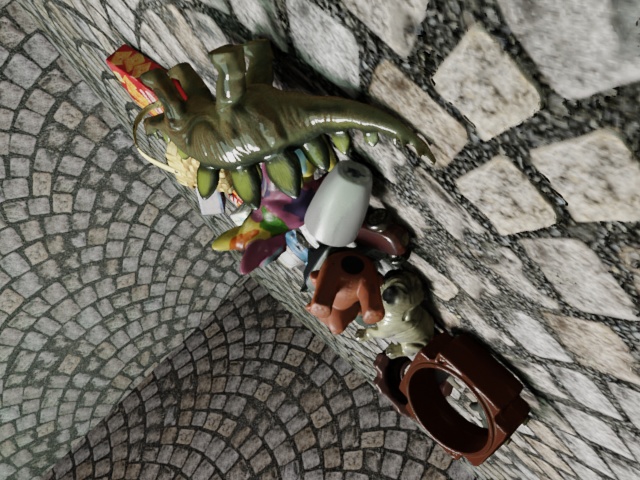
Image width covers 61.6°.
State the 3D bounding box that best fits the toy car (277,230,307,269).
[{"bbox_3d":[-0.053,0.020,1.243,0.109,0.103,0.162,46,180,-5],"label":"toy car"}]

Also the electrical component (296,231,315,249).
[{"bbox_3d":[-0.004,-0.004,1.124,0.102,0.078,0.045,33,143,39],"label":"electrical component"}]

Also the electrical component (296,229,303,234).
[{"bbox_3d":[-0.060,-0.079,1.079,0.115,0.058,0.134,32,162,43],"label":"electrical component"}]

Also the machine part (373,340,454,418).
[{"bbox_3d":[0.201,0.287,1.157,0.179,0.179,0.056,46,172,-1],"label":"machine part"}]

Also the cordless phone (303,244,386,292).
[{"bbox_3d":[0.074,0.044,0.974,0.146,0.089,0.184,23,147,-39],"label":"cordless phone"}]

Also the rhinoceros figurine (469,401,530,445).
[{"bbox_3d":[0.345,0.338,1.058,0.112,0.073,0.190,36,165,33],"label":"rhinoceros figurine"}]

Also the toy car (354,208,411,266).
[{"bbox_3d":[0.066,-0.021,0.851,0.202,0.053,0.089,21,154,54],"label":"toy car"}]

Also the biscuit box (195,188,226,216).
[{"bbox_3d":[-0.272,-0.159,1.279,0.063,0.059,0.202,-100,4,-56],"label":"biscuit box"}]

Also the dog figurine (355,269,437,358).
[{"bbox_3d":[0.167,0.133,0.963,0.172,0.121,0.190,12,153,-15],"label":"dog figurine"}]

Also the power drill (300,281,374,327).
[{"bbox_3d":[0.056,0.147,1.315,0.207,0.086,0.232,36,165,-4],"label":"power drill"}]

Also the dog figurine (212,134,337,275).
[{"bbox_3d":[-0.073,-0.057,0.809,0.109,0.219,0.191,35,165,29],"label":"dog figurine"}]

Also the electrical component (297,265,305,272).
[{"bbox_3d":[-0.035,0.045,1.367,0.119,0.048,0.075,35,-157,-22],"label":"electrical component"}]

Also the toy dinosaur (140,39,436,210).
[{"bbox_3d":[-0.082,-0.144,0.673,0.472,0.105,0.198,4,119,40],"label":"toy dinosaur"}]

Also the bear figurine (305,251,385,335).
[{"bbox_3d":[0.033,0.109,0.897,0.120,0.132,0.195,9,141,-5],"label":"bear figurine"}]

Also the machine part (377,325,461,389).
[{"bbox_3d":[0.203,0.207,1.096,0.243,0.079,0.079,45,168,9],"label":"machine part"}]

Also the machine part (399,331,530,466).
[{"bbox_3d":[0.249,0.283,0.960,0.202,0.087,0.200,45,140,28],"label":"machine part"}]

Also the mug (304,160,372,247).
[{"bbox_3d":[0.035,-0.062,0.748,0.081,0.109,0.107,21,134,-6],"label":"mug"}]
